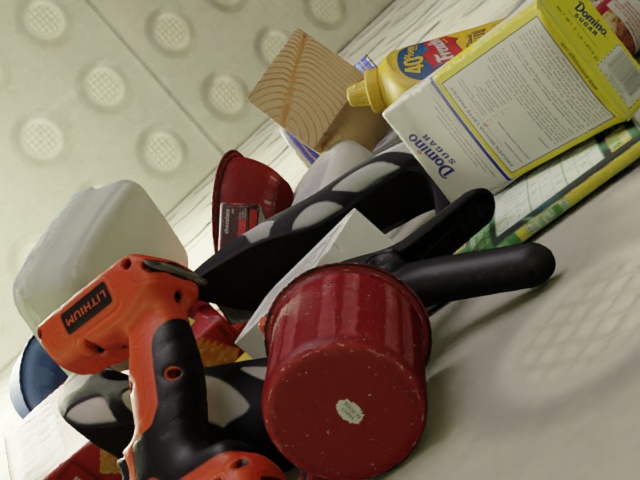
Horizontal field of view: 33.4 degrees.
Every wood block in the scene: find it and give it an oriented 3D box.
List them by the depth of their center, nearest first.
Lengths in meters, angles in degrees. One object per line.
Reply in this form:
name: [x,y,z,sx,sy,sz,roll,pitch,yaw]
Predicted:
wood block: [0.009,-0.140,1.146,0.091,0.090,0.206,-54,-14,4]

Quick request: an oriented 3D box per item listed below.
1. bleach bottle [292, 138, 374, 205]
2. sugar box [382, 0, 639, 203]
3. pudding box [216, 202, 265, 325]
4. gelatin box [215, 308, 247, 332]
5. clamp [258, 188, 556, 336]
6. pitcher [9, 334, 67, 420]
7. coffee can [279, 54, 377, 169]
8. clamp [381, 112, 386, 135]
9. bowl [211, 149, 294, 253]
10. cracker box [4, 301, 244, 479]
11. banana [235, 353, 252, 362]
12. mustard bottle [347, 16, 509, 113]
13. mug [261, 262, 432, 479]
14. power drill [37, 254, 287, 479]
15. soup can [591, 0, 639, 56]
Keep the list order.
bleach bottle: [-0.006,0.001,0.976,0.103,0.068,0.250,-50,8,32]
sugar box: [0.126,-0.093,0.716,0.048,0.093,0.177,-42,7,-31]
pudding box: [-0.068,0.024,0.947,0.113,0.039,0.090,75,-163,-76]
gelatin box: [-0.113,0.100,1.041,0.073,0.030,0.089,-47,11,-25]
clamp: [0.047,0.020,0.635,0.171,0.039,0.120,-19,17,7]
pitcher: [-0.260,0.143,1.146,0.149,0.145,0.243,-9,-6,-23]
coffee can: [0.036,-0.142,1.301,0.140,0.103,0.103,-40,10,8]
clamp: [0.134,-0.170,1.134,0.210,0.036,0.164,-37,-15,2]
bowl: [-0.058,-0.013,1.080,0.055,0.162,0.162,-4,22,14]
cracker box: [-0.160,0.137,0.891,0.213,0.072,0.164,-42,20,-8]
banana: [-0.068,0.122,0.783,0.197,0.037,0.070,-43,-9,-19]
mustard bottle: [0.118,-0.154,0.972,0.192,0.058,0.096,-14,35,14]
mug: [0.010,0.080,0.554,0.081,0.093,0.117,-82,11,-68]
power drill: [-0.108,0.117,0.606,0.185,0.188,0.057,-35,-33,24]
soup can: [0.236,-0.181,0.826,0.102,0.068,0.068,-42,10,-6]
